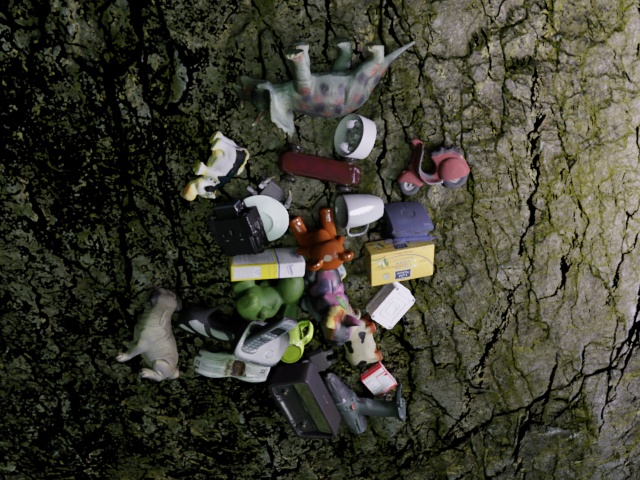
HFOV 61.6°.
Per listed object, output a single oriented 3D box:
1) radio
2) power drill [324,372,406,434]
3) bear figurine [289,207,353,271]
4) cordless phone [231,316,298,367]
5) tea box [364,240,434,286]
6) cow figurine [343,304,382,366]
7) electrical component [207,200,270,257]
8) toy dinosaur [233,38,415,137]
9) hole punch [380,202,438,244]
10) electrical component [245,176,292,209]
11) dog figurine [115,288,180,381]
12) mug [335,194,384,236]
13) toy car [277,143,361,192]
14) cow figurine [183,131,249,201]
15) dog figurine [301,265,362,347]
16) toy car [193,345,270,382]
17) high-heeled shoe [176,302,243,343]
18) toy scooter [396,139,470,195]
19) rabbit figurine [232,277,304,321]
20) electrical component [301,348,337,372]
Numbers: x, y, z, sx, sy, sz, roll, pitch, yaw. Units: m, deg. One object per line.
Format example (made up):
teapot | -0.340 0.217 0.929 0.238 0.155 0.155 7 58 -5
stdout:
radio | -0.043 0.442 1.468 0.131 0.073 0.229 -12 117 24
power drill | 0.132 0.454 1.510 0.207 0.086 0.231 -10 121 11
bear figurine | -0.001 0.000 1.237 0.120 0.196 0.131 -18 96 -3
cordless phone | -0.105 0.226 1.270 0.184 0.089 0.146 -30 140 30
tea box | 0.202 0.050 1.385 0.170 0.068 0.098 -11 121 -9
cow figurine | 0.086 0.254 1.443 0.127 0.086 0.194 -21 116 -11
electrical component | -0.193 -0.029 1.246 0.115 0.058 0.134 -8 119 24
toy dinosaur | 0.022 -0.331 1.169 0.405 0.131 0.192 -7 126 -15
hole punch | 0.213 -0.042 1.333 0.142 0.116 0.092 -2 105 -13
electrical component | -0.115 -0.109 1.263 0.078 0.045 0.102 -42 115 5
dog figurine | -0.376 0.228 1.303 0.172 0.121 0.190 35 99 -25
mug | 0.101 -0.063 1.313 0.107 0.081 0.109 -11 109 -18
toy car | -0.002 -0.167 1.261 0.202 0.053 0.089 8 90 -17
cow figurine | -0.236 -0.150 1.209 0.098 0.068 0.167 28 105 -28
dog figurine | 0.029 0.146 1.296 0.108 0.219 0.191 -1 104 -15
toy car | -0.230 0.327 1.412 0.202 0.056 0.073 12 109 -18
high-heeled shoe | -0.246 0.251 1.370 0.145 0.086 0.248 -29 118 13
toy scooter | 0.273 -0.187 1.305 0.184 0.075 0.135 -11 113 -3
rabbit figurine | -0.111 0.148 1.329 0.170 0.121 0.158 -24 122 1
electrical component | -0.002 0.335 1.486 0.094 0.021 0.063 -23 116 -3
